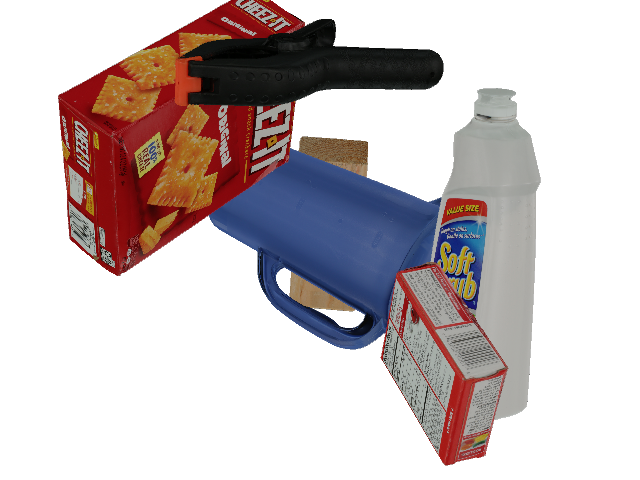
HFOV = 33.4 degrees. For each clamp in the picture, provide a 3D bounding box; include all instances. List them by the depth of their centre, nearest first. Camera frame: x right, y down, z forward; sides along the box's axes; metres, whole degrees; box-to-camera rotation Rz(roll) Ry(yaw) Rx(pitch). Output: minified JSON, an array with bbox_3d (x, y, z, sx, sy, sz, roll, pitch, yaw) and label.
[{"bbox_3d":[-0.022,-0.114,0.675,0.171,0.039,0.120,-8,20,-30],"label":"clamp"}]

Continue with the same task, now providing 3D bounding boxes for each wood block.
[{"bbox_3d":[0.010,-0.022,1.394,0.090,0.206,0.091,4,25,0],"label":"wood block"}]

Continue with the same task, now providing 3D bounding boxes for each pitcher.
[{"bbox_3d":[0.002,-0.006,1.078,0.243,0.145,0.149,26,27,25],"label":"pitcher"}]

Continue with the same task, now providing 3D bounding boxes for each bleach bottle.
[{"bbox_3d":[0.123,0.007,0.824,0.068,0.251,0.103,-9,22,-25],"label":"bleach bottle"}]

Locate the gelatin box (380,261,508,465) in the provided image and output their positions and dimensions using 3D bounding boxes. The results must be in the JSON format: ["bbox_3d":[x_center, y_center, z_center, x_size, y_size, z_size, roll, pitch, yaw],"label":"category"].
[{"bbox_3d":[0.068,0.068,0.599,0.030,0.073,0.089,-11,43,-18],"label":"gelatin box"}]

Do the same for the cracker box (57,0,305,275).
[{"bbox_3d":[-0.111,-0.089,0.889,0.072,0.164,0.213,37,53,23],"label":"cracker box"}]
